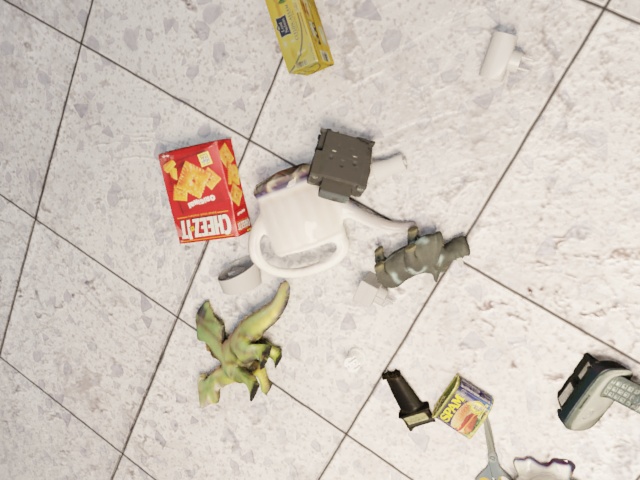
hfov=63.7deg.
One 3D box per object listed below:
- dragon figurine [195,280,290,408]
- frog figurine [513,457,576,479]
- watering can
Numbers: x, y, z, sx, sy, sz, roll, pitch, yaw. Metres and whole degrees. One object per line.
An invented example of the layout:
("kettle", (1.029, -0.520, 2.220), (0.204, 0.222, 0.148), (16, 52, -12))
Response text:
("dragon figurine", (-0.204, 0.230, 1.195), (0.244, 0.123, 0.405), (24, 108, 23))
("frog figurine", (0.424, 0.495, 0.968), (0.138, 0.161, 0.121), (15, 109, 17))
("watering can", (0.003, -0.053, 1.054), (0.346, 0.104, 0.224), (-19, 94, 10))
